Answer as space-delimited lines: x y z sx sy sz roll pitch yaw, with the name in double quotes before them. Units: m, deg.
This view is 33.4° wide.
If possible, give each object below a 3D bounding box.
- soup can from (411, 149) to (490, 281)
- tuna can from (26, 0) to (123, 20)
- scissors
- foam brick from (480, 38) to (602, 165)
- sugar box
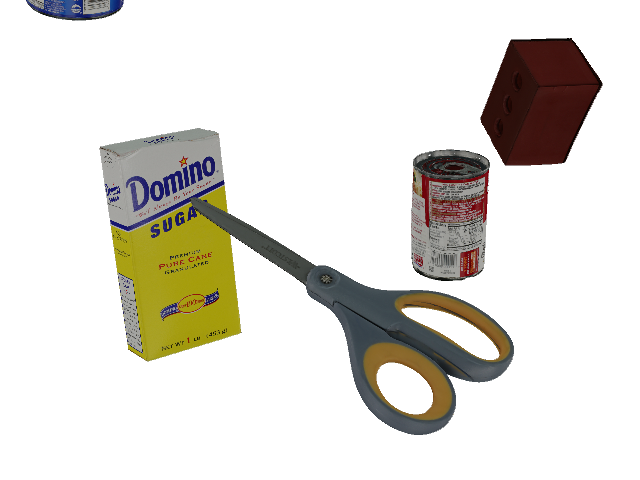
"soup can" 0.116 -0.023 0.959 0.068 0.102 0.068 -1 24 0
"tuna can" -0.212 -0.222 0.923 0.086 0.034 0.086 5 34 -4
"scissors" 0.002 0.040 0.572 0.202 0.096 0.016 19 -41 10
"foam brick" 0.155 -0.098 0.761 0.051 0.053 0.078 -6 -40 -18
"sugar box" -0.122 0.002 0.883 0.093 0.176 0.048 -16 21 -31
